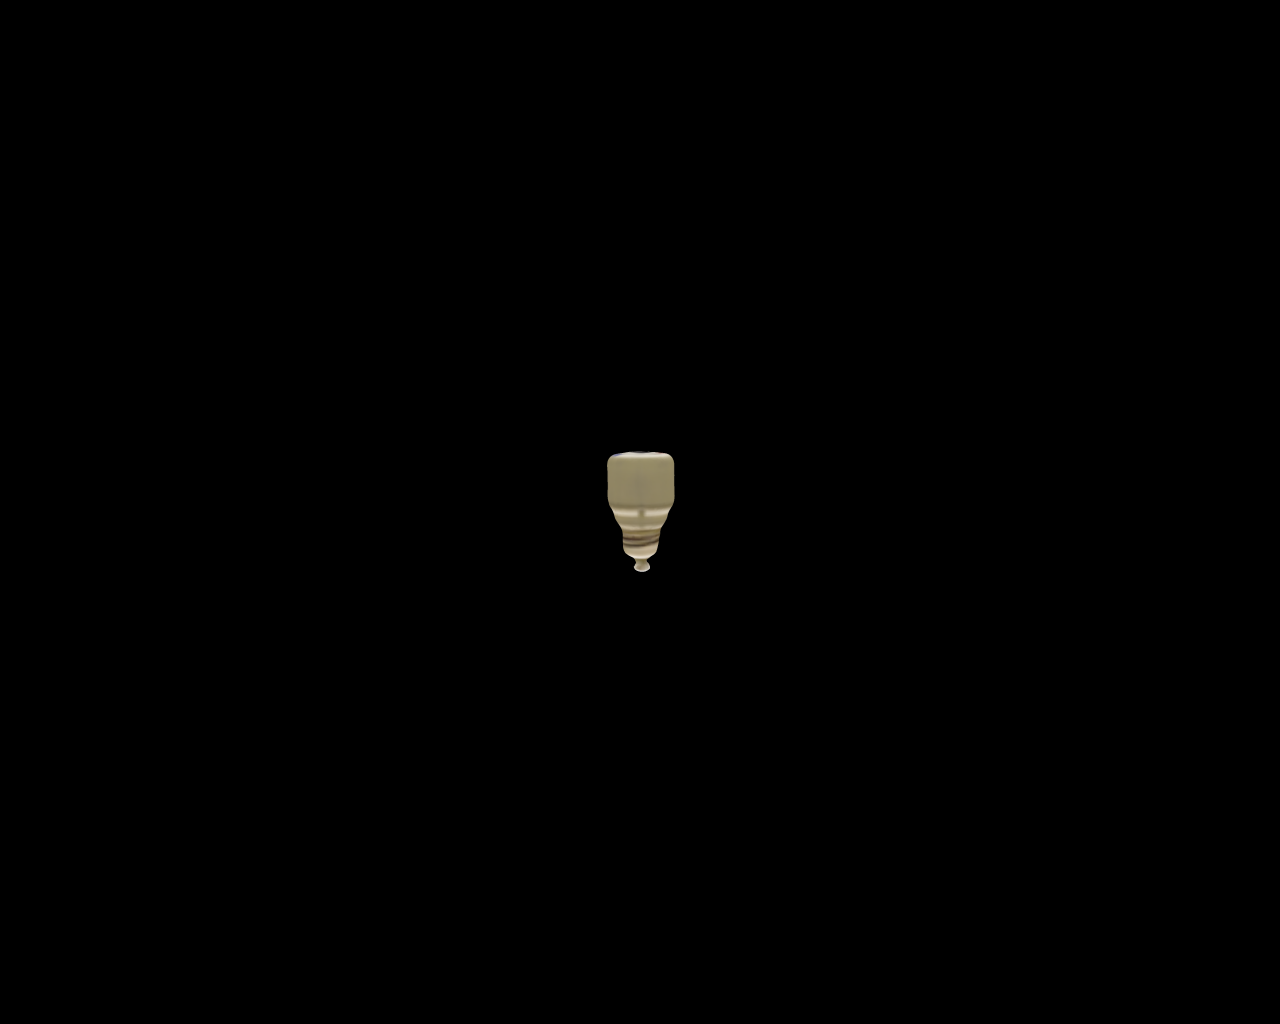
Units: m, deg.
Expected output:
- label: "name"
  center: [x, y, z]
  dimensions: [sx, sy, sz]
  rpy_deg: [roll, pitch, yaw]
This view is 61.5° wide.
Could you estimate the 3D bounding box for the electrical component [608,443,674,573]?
- label: "electrical component"
  center: [0.001, -0.003, 0.650]
  dimensions: [0.040, 0.078, 0.040]
  rpy_deg: [0, 7, 0]
